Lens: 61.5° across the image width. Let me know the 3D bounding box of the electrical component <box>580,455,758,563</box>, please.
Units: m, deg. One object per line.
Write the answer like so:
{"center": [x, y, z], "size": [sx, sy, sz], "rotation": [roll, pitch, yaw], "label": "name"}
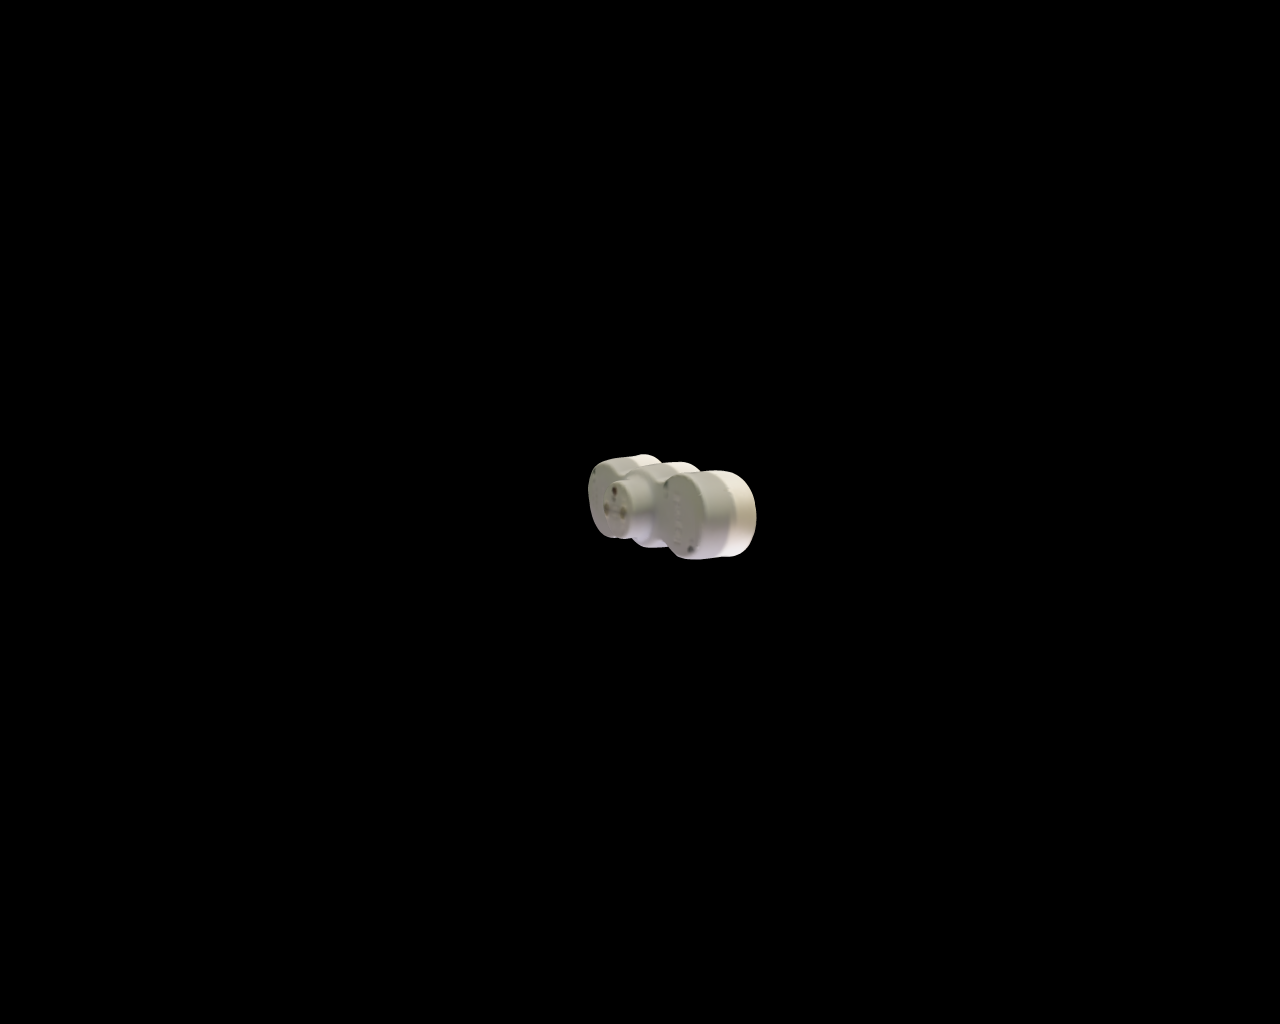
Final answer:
{"center": [0.001, -0.003, 0.650], "size": [0.074, 0.052, 0.138], "rotation": [-6, 11, -31], "label": "electrical component"}
